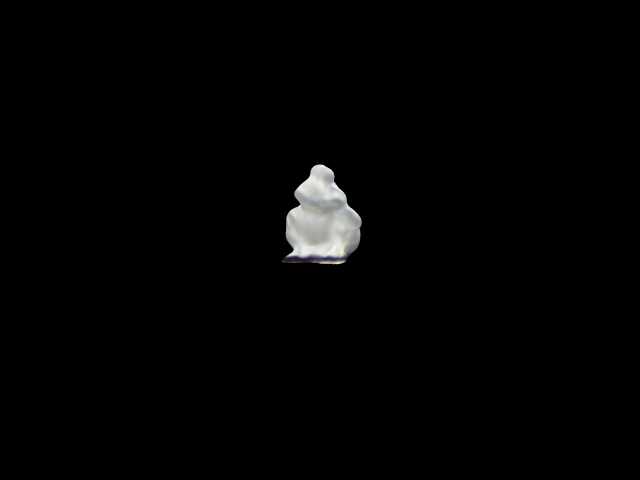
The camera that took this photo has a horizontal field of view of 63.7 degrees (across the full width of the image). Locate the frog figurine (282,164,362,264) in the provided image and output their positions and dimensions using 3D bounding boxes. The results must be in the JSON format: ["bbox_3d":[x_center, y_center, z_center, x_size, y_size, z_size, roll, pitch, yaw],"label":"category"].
[{"bbox_3d":[0.003,-0.043,0.850,0.123,0.159,0.137,-1,2,-43],"label":"frog figurine"}]
